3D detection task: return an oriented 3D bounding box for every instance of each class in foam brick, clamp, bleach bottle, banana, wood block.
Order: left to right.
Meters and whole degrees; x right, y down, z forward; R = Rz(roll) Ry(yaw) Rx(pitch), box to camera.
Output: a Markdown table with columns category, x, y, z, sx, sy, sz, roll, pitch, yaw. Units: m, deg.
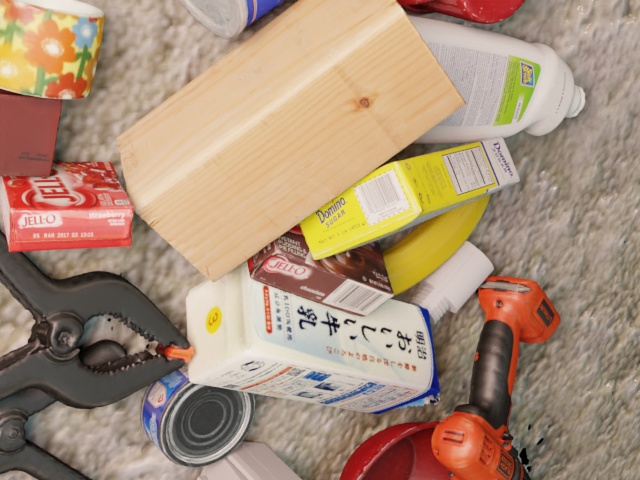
| category | x | y | z | sx | sy | sz | roll | pitch | yaw |
| --- | --- | --- | --- | --- | --- | --- | --- | --- | --- |
| foam brick | -0.204 | -0.071 | 0.646 | 0.078 | 0.051 | 0.053 | 1 | 111 | -36 |
| clamp | -0.213 | 0.138 | 0.737 | 0.171 | 0.039 | 0.120 | -6 | 95 | -32 |
| clamp | -0.180 | 0.053 | 0.710 | 0.209 | 0.036 | 0.164 | 4 | 94 | -36 |
| wood block | -0.022 | -0.078 | 0.703 | 0.206 | 0.090 | 0.090 | -35 | 129 | 10 |
| banana | 0.076 | 0.003 | 0.891 | 0.197 | 0.037 | 0.069 | -28 | 124 | -23 |
| bleach bottle | 0.121 | -0.117 | 0.855 | 0.250 | 0.068 | 0.103 | 2 | 109 | -39 |

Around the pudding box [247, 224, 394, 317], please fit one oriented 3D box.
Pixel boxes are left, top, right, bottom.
| category | x | y | z | sx | sy | sz | roll | pitch | yaw |
| --- | --- | --- | --- | --- | --- | --- | --- | --- | --- |
| pudding box | -0.005 | 0.001 | 0.789 | 0.113 | 0.090 | 0.039 | 23 | 129 | -35 |

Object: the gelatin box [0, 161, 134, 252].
| category | x | y | z | sx | sy | sz | roll | pitch | yaw |
| --- | --- | --- | --- | --- | --- | --- | --- | --- | --- |
| gelatin box | -0.160 | -0.023 | 0.665 | 0.073 | 0.089 | 0.030 | -1 | 113 | -20 |

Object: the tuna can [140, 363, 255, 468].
| category | x | y | z | sx | sy | sz | roll | pitch | yaw |
| --- | --- | --- | --- | --- | --- | --- | --- | --- | --- |
| tuna can | -0.094 | 0.133 | 0.828 | 0.086 | 0.034 | 0.086 | -15 | 118 | -30 |

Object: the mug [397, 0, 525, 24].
| category | x | y | z | sx | sy | sz | roll | pitch | yaw |
| --- | --- | --- | --- | --- | --- | --- | --- | --- | --- |
| mug | 0.096 | -0.201 | 0.785 | 0.117 | 0.082 | 0.093 | -28 | 124 | -24 |

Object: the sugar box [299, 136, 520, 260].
| category | x | y | z | sx | sy | sz | roll | pitch | yaw |
| --- | --- | --- | --- | --- | --- | --- | --- | --- | --- |
| sugar box | 0.069 | -0.034 | 0.783 | 0.175 | 0.093 | 0.048 | -23 | 90 | -56 |

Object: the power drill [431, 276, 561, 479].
| category | x | y | z | sx | sy | sz | roll | pitch | yaw |
| --- | --- | --- | --- | --- | --- | --- | --- | --- | --- |
| power drill | 0.167 | 0.140 | 0.955 | 0.184 | 0.057 | 0.187 | 47 | 53 | -53 |

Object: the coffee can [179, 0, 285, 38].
| category | x | y | z | sx | sy | sz | roll | pitch | yaw |
| --- | --- | --- | --- | --- | --- | --- | --- | --- | --- |
| coffee can | -0.030 | -0.209 | 0.677 | 0.140 | 0.103 | 0.102 | -38 | 127 | -17 |

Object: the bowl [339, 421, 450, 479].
| category | x | y | z | sx | sy | sz | roll | pitch | yaw |
| --- | --- | --- | --- | --- | --- | --- | --- | --- | --- |
| bowl | 0.069 | 0.226 | 0.973 | 0.161 | 0.055 | 0.162 | -15 | 118 | -30 |
